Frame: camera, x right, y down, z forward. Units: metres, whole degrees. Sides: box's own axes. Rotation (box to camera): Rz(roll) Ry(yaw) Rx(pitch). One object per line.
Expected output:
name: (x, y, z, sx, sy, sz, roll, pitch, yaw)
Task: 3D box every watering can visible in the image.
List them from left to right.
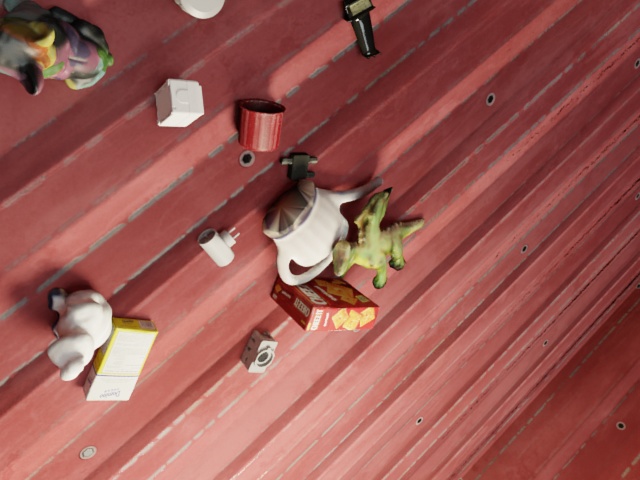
watering can: (0.004, -0.060, 1.186, 0.105, 0.350, 0.220, 25, -15, 44)

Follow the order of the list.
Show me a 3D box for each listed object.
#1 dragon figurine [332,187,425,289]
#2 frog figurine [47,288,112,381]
dragon figurine: (0.156, -0.023, 1.278, 0.123, 0.237, 0.417, 30, 51, 26)
frog figurine: (-0.431, 0.171, 0.937, 0.122, 0.136, 0.162, 9, 19, -41)
